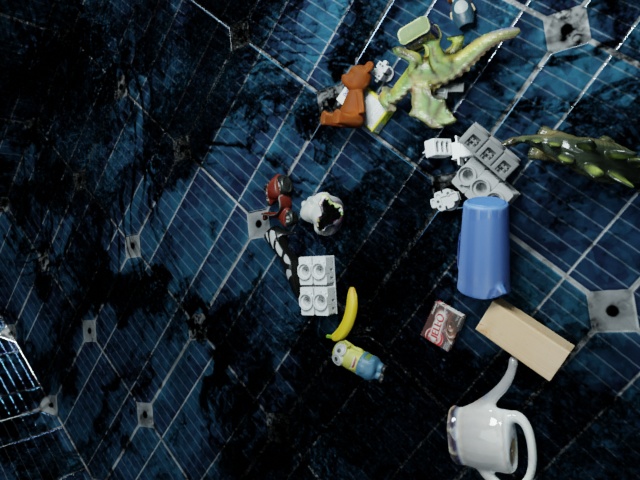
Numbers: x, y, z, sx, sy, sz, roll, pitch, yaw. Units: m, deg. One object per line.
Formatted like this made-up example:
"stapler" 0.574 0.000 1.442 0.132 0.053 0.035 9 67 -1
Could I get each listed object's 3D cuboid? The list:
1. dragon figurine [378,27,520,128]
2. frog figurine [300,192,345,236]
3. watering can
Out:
"dragon figurine" 0.328 -0.426 1.394 0.410 0.123 0.240 5 108 36
"frog figurine" 0.005 -0.083 1.649 0.159 0.123 0.137 180 80 -69
"watering can" 0.436 0.471 1.333 0.223 0.104 0.349 -8 85 34
